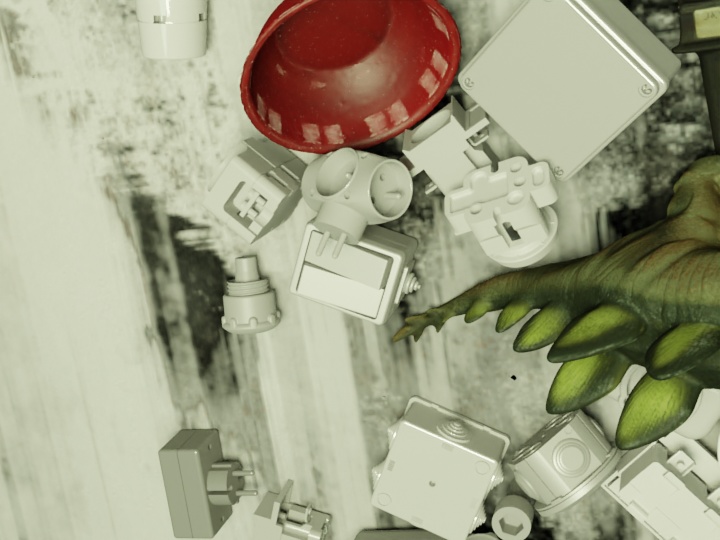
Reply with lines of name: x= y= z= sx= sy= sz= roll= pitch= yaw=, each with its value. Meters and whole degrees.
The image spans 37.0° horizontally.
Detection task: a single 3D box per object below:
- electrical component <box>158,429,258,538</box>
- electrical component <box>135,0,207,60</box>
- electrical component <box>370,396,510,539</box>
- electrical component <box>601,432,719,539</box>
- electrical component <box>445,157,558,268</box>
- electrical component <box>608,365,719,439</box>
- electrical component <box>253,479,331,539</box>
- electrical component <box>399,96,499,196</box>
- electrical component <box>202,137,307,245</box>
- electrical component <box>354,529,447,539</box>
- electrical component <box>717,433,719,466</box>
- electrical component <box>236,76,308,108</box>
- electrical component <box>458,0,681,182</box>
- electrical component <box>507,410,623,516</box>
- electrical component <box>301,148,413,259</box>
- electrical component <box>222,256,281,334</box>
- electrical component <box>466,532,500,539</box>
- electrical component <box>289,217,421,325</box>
electrical component: x=-0.125 y=0.185 z=0.934 sx=0.076 sy=0.047 sz=0.083 roll=-4 pitch=104 yaw=17
electrical component: x=-0.145 y=-0.189 z=0.831 sx=0.055 sy=0.055 sz=0.047 roll=5 pitch=110 yaw=15
electrical component: x=0.064 y=0.164 z=0.874 sx=0.100 sy=0.048 sz=0.099 roll=23 pitch=111 yaw=9
electrical component: x=0.255 y=0.185 z=0.817 sx=0.121 sy=0.063 sz=0.078 roll=42 pitch=112 yaw=1
electrical component: x=0.108 y=-0.039 z=0.769 sx=0.078 sy=0.058 sz=0.057 roll=-17 pitch=134 yaw=22
electrical component: x=0.223 y=0.080 z=0.798 sx=0.095 sy=0.059 sz=0.053 roll=28 pitch=111 yaw=7
electrical component: x=-0.061 y=0.230 z=0.931 sx=0.064 sy=0.042 sz=0.081 roll=15 pitch=109 yaw=10
electrical component: x=0.069 y=-0.086 z=0.799 sx=0.081 sy=0.042 sz=0.063 roll=-34 pitch=111 yaw=22
electrical component: x=-0.078 y=-0.064 z=0.827 sx=0.056 sy=0.089 sz=0.050 roll=39 pitch=112 yaw=3
electrical component: x=0.029 y=0.255 z=0.902 sx=0.096 sy=0.061 sz=0.061 roll=-6 pitch=103 yaw=17
electrical component: x=0.316 y=0.121 z=0.783 sx=0.108 sy=0.060 sz=0.108 roll=4 pitch=106 yaw=15
electrical component: x=-0.066 y=-0.142 z=0.830 sx=0.040 sy=0.040 sz=0.046 roll=-39 pitch=97 yaw=22
electrical component: x=0.144 y=-0.137 z=0.747 sx=0.109 sy=0.056 sz=0.108 roll=45 pitch=132 yaw=1
electrical component: x=0.157 y=0.147 z=0.826 sx=0.080 sy=0.080 sz=0.051 roll=-41 pitch=86 yaw=22
electrical component: x=-0.010 y=-0.045 z=0.787 sx=0.077 sy=0.044 sz=0.079 roll=9 pitch=71 yaw=49
electrical component: x=-0.091 y=0.020 z=0.880 sx=0.048 sy=0.048 sz=0.062 roll=-2 pitch=97 yaw=17
electrical component: x=0.098 y=0.245 z=0.879 sx=0.043 sy=0.062 sz=0.043 roll=4 pitch=106 yaw=15
electrical component: x=0.000 y=0.000 z=0.838 sx=0.096 sy=0.061 sz=0.061 roll=20 pitch=109 yaw=10
